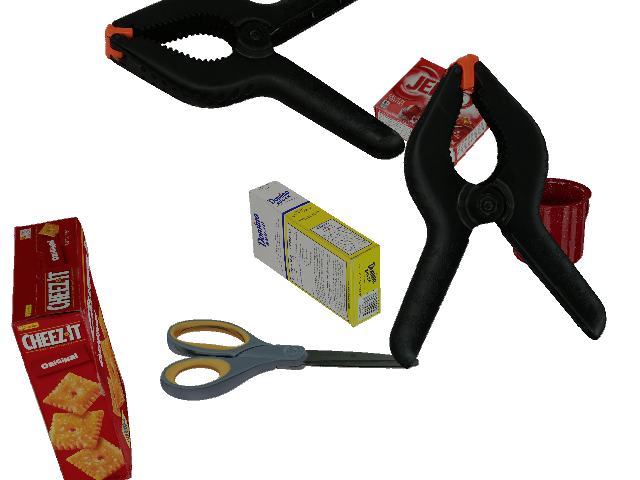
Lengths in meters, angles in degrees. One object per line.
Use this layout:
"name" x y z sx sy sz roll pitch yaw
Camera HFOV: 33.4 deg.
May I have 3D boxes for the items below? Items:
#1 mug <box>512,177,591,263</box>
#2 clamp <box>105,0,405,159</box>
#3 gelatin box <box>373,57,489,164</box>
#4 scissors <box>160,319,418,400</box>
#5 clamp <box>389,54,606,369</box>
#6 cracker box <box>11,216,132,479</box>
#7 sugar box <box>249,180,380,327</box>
"mug" 0.275 -0.023 1.252 0.117 0.081 0.093 -23 30 -38
"clamp" -0.040 -0.124 0.736 0.209 0.164 0.036 -5 -27 -12
"gelatin box" 0.104 -0.115 0.944 0.089 0.073 0.030 32 -26 25
"scissors" -0.035 0.100 0.818 0.202 0.016 0.096 10 36 21
"clamp" 0.080 -0.012 0.586 0.120 0.171 0.039 -17 1 -9
"cracker box" -0.241 0.110 1.041 0.072 0.214 0.164 -12 35 -8
"sugar box" -0.007 0.011 1.156 0.048 0.093 0.176 -25 41 -29
